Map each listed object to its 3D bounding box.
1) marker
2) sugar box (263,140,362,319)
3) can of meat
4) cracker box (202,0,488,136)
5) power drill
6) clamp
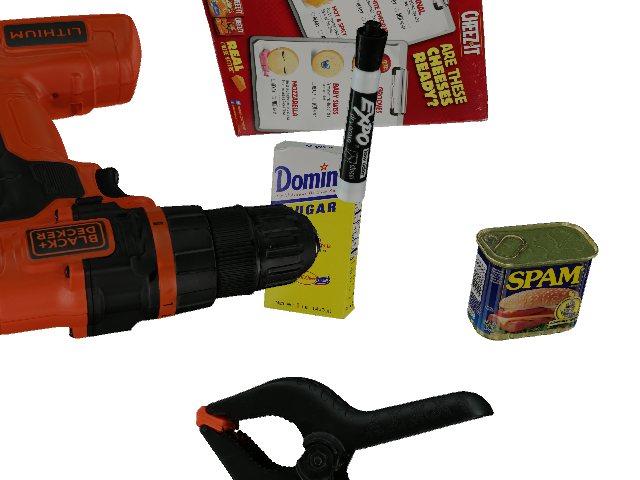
[{"bbox_3d":[0.025,-0.078,0.658,0.020,0.121,0.020,4,35,-3],"label":"marker"},{"bbox_3d":[-0.006,-0.012,1.119,0.093,0.176,0.048,7,15,14],"label":"sugar box"},{"bbox_3d":[0.182,0.036,0.931,0.102,0.084,0.057,-5,34,-14],"label":"can of meat"},{"bbox_3d":[0.022,-0.173,0.855,0.214,0.164,0.072,-3,42,9],"label":"cracker box"},{"bbox_3d":[-0.109,-0.037,0.530,0.184,0.188,0.057,-7,-43,-18],"label":"power drill"},{"bbox_3d":[0.007,0.136,0.609,0.172,0.120,0.039,6,-11,22],"label":"clamp"}]
